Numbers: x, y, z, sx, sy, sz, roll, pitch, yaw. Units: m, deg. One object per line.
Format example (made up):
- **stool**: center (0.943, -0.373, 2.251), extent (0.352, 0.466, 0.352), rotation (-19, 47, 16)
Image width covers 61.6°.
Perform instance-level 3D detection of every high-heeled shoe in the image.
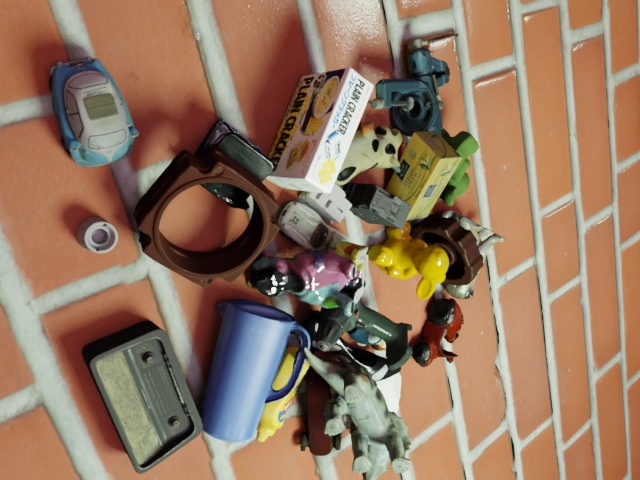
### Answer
- **high-heeled shoe**: center (0.072, 0.219, 1.141), extent (0.249, 0.086, 0.145), rotation (7, 114, -17)

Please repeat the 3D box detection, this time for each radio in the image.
- **radio**: center (-0.296, 0.260, 0.913), extent (0.131, 0.073, 0.229), rotation (-25, 112, -29)

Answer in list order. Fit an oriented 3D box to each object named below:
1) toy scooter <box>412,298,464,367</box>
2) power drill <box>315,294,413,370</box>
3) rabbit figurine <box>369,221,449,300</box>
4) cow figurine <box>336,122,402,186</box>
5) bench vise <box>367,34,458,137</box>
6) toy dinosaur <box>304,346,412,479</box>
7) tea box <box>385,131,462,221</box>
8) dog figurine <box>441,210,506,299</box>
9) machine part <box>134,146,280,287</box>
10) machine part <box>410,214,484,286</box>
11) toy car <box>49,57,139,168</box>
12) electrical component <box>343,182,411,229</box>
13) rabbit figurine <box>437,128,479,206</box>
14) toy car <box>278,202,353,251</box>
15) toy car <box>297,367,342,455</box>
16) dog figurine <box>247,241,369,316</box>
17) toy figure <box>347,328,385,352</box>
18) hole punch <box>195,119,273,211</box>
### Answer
- **toy scooter**: center (0.309, 0.240, 1.334), extent (0.135, 0.075, 0.184), rotation (33, 81, -34)
- **power drill**: center (0.088, 0.179, 1.088), extent (0.207, 0.086, 0.232), rotation (31, 36, -13)
- **rabbit figurine**: center (0.211, 0.053, 1.175), extent (0.122, 0.173, 0.162), rotation (-42, 114, -27)
- **cow figurine**: center (0.092, -0.176, 1.105), extent (0.195, 0.086, 0.127), rotation (-32, 120, -22)
- **bench vise**: center (0.190, -0.314, 1.129), extent (0.240, 0.129, 0.223), rotation (-16, 112, -42)
- **toy dinosaur**: center (0.078, 0.327, 1.065), extent (0.131, 0.192, 0.404), rotation (-22, 106, 6)
- **tea box**: center (0.215, -0.136, 1.144), extent (0.068, 0.098, 0.169), rotation (-10, 139, -33)
- **dog figurine**: center (0.332, 0.038, 1.314), extent (0.172, 0.121, 0.190), rotation (30, 100, 0)
- **machine part**: center (-0.185, -0.034, 0.892), extent (0.201, 0.087, 0.201), rotation (-47, 126, 9)
- **machine part**: center (0.289, 0.023, 1.228), extent (0.056, 0.180, 0.179), rotation (-37, 117, -26)
- **toy car**: center (-0.331, -0.189, 0.798), extent (0.109, 0.103, 0.161), rotation (-21, 111, -32)
- **electrical component**: center (0.121, -0.068, 1.127), extent (0.134, 0.115, 0.058), rotation (28, 84, -33)
- **rabbit figurine**: center (0.305, -0.152, 1.244), extent (0.170, 0.121, 0.159), rotation (47, 63, -47)
- **toy car**: center (-0.002, -0.003, 1.086), extent (0.201, 0.056, 0.073), rotation (37, 76, -33)
- **toy car**: center (-0.002, 0.360, 1.138), extent (0.089, 0.053, 0.202), rotation (-3, 100, 4)
- **dog figurine**: center (-0.029, 0.058, 1.017), extent (0.191, 0.219, 0.108), rotation (-49, 145, -64)
- **toy figure**: center (0.123, 0.217, 1.212), extent (0.154, 0.058, 0.064), rotation (30, 110, -37)
- **hole punch**: center (-0.160, -0.136, 0.948), extent (0.116, 0.092, 0.142), rotation (-45, 128, 13)
